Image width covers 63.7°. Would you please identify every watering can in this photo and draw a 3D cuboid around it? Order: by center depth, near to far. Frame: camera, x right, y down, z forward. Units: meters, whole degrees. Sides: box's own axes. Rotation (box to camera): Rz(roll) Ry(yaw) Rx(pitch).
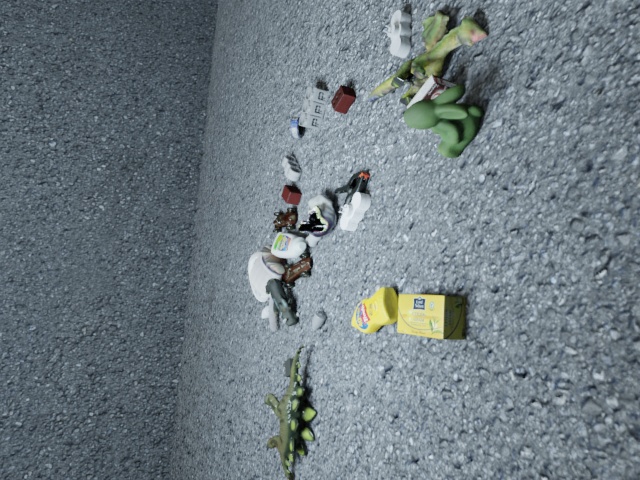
[{"bbox_3d":[-0.200,0.169,2.050,0.220,0.104,0.355,-58,44,32],"label":"watering can"}]

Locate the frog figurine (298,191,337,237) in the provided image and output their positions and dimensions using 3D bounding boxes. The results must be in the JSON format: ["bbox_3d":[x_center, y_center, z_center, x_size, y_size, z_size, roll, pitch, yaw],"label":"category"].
[{"bbox_3d":[0.005,-0.089,1.763,0.162,0.123,0.134,-57,-15,-58],"label":"frog figurine"}]

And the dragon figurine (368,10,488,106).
[{"bbox_3d":[0.274,-0.494,1.378,0.412,0.121,0.244,17,80,61],"label":"dragon figurine"}]
